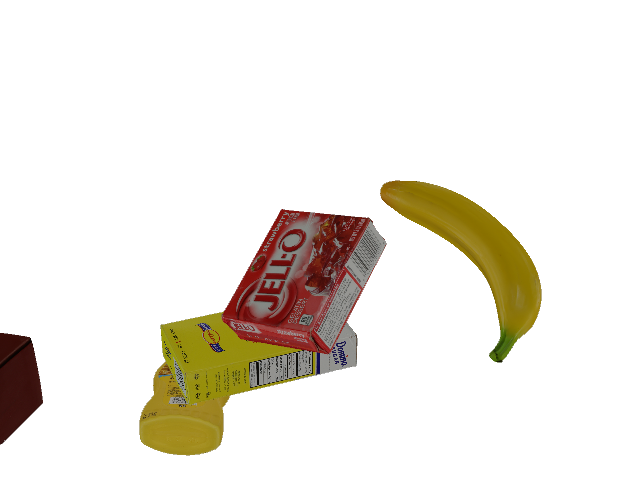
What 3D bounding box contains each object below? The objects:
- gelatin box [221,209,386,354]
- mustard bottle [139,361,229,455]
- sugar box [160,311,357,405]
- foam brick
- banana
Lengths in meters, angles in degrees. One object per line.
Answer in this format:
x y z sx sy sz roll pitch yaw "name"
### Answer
-0.011 0.024 0.667 0.073 0.089 0.030 7 -34 39 "gelatin box"
-0.159 0.185 1.309 0.096 0.058 0.191 2 25 1 "mustard bottle"
-0.061 0.103 1.057 0.176 0.048 0.093 -14 32 -18 "sugar box"
-0.224 0.100 0.686 0.053 0.051 0.078 6 29 22 "foam brick"
0.118 0.007 0.832 0.069 0.037 0.198 -17 47 -16 "banana"
